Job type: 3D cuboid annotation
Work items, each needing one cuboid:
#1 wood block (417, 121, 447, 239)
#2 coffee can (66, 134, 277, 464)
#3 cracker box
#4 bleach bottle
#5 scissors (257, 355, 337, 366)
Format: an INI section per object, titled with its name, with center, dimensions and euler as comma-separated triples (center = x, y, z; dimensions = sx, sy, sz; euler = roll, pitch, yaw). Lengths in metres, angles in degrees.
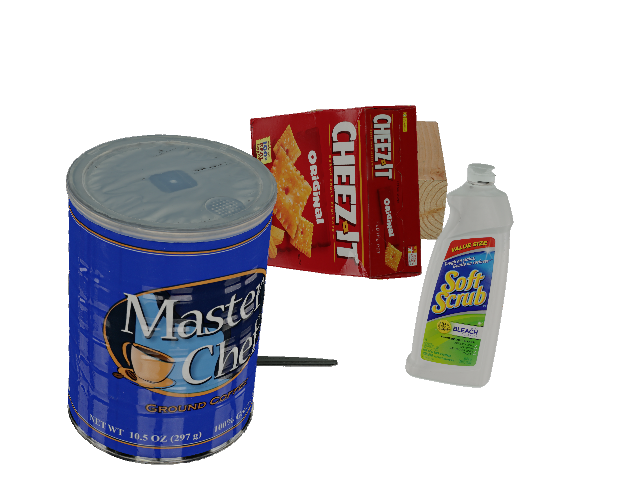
[wood block]
center = 0.124, -0.090, 1.500
dimensions = 0.091, 0.090, 0.206
euler = 3, 29, 0
[coffee can]
center = -0.080, 0.029, 0.556
dimensions = 0.102, 0.140, 0.103
euler = 6, 30, -3
[cracker box]
center = 0.009, -0.050, 1.085
dimensions = 0.071, 0.164, 0.214
euler = -6, 6, -32
[bleach bottle]
center = 0.161, 0.037, 1.217
dimensions = 0.103, 0.251, 0.068
euler = 9, 15, 15
[scissors]
center = -0.090, 0.124, 1.043
dimensions = 0.202, 0.016, 0.096
euler = 6, 17, 9
